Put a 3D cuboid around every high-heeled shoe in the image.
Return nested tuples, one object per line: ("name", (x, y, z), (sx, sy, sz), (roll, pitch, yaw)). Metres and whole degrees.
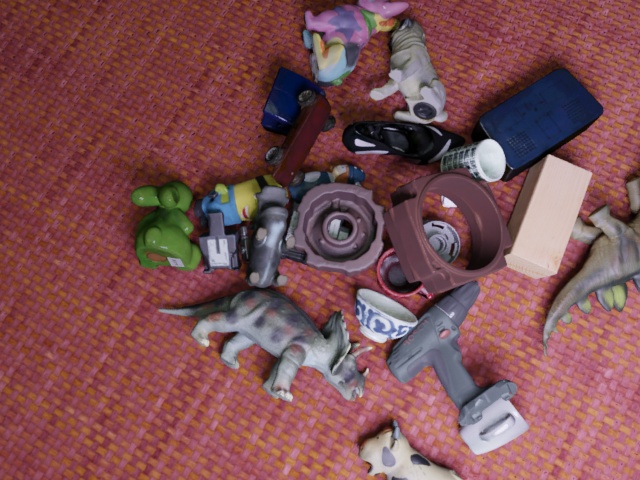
("high-heeled shoe", (0.166, -0.202, 1.035), (0.249, 0.145, 0.086), (-8, 78, 2))

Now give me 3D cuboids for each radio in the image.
("radio", (0.427, -0.231, 1.072), (0.230, 0.073, 0.131), (-32, 77, -7))

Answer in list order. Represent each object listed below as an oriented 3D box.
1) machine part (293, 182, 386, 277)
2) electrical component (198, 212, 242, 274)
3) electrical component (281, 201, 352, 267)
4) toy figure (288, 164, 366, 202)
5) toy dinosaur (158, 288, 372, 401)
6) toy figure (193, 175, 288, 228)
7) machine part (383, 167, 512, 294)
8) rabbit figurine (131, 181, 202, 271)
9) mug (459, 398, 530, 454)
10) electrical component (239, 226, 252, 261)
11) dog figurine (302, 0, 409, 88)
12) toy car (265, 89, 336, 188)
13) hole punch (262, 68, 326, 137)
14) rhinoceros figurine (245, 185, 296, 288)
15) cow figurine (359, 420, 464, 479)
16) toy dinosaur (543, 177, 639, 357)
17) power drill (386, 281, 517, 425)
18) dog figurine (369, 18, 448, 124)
("machine part", (0.037, -0.019, 0.984), (0.179, 0.056, 0.179), (-1, 76, 2))
("electrical component", (-0.193, 0.003, 1.026), (0.075, 0.048, 0.119), (-7, 102, 1))
("electrical component", (-0.002, -0.003, 1.039), (0.134, 0.058, 0.115), (15, 80, 5))
("toy figure", (0.015, -0.114, 1.062), (0.154, 0.057, 0.064), (-19, 66, -1))
("toy dinosaur", (-0.092, 0.161, 0.979), (0.405, 0.131, 0.192), (32, 67, 13))
("toy figure", (-0.153, -0.077, 1.050), (0.180, 0.082, 0.089), (-9, 77, 2))
("machine part", (0.229, -0.019, 0.954), (0.201, 0.087, 0.201), (-15, 82, -28))
("rabbit figurine", (-0.298, -0.045, 1.025), (0.121, 0.159, 0.170), (-1, 62, 12))
("mug", (0.298, 0.326, 0.932), (0.107, 0.109, 0.081), (-40, 85, 6))
("electrical component", (-0.126, 0.019, 1.037), (0.063, 0.021, 0.094), (-3, 80, -41))
("dog figurine", (0.079, -0.423, 1.112), (0.219, 0.108, 0.191), (-14, 76, -4))
("toy car", (-0.040, -0.193, 1.032), (0.053, 0.089, 0.202), (14, 70, 41))
("hole punch", (-0.053, -0.273, 1.090), (0.116, 0.092, 0.142), (18, 75, 2))
("rhinoceros figurine", (-0.092, -0.004, 0.980), (0.073, 0.112, 0.190), (6, 97, -16))
("cow figurine", (0.158, 0.400, 0.927), (0.195, 0.085, 0.127), (24, 85, 9))
("toy dinosaur", (0.561, 0.023, 0.994), (0.471, 0.105, 0.198), (-36, 82, -2))
("power drill", (0.244, 0.199, 0.942), (0.232, 0.085, 0.207), (-38, 55, -1))
("dog figurine", (0.207, -0.346, 1.100), (0.172, 0.121, 0.190), (38, 59, -23))
